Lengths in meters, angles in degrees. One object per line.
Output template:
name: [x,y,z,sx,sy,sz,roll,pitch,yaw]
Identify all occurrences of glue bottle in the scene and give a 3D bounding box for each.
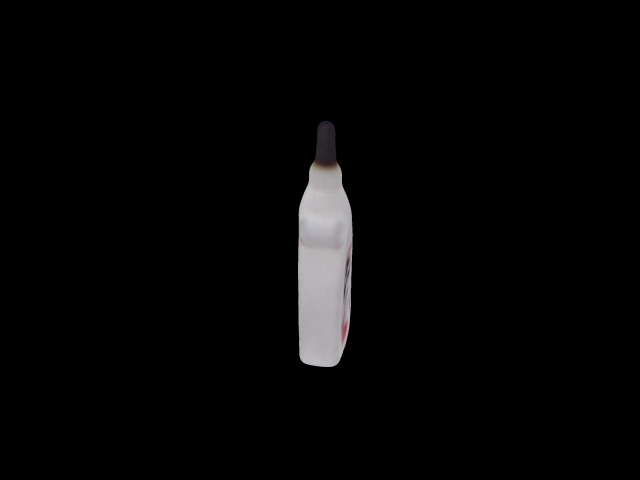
glue bottle: [0.004,0.001,0.400,0.037,0.173,0.078,3,32,5]
